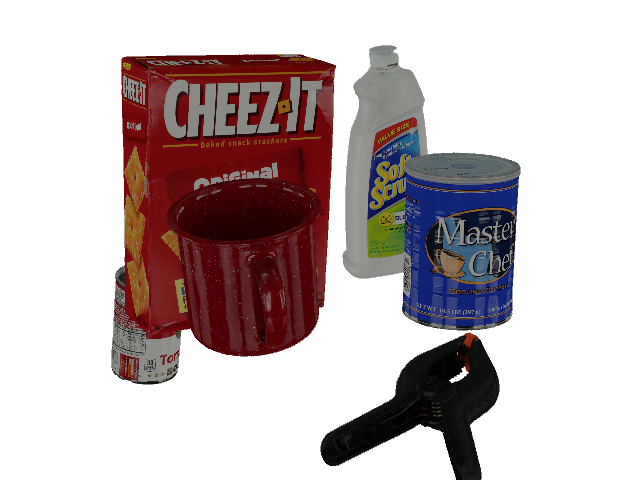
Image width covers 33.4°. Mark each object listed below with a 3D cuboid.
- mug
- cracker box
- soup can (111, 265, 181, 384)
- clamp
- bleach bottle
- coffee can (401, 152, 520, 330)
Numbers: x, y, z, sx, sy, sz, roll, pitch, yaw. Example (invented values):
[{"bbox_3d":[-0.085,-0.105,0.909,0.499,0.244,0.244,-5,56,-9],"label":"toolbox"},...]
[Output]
[{"bbox_3d":[-0.039,0.022,0.641,0.093,0.081,0.117,-12,27,-15],"label":"mug"},{"bbox_3d":[-0.074,-0.041,0.872,0.163,0.214,0.072,-6,19,-28],"label":"cracker box"},{"bbox_3d":[-0.169,0.081,1.043,0.068,0.102,0.068,6,20,-3],"label":"soup can"},{"bbox_3d":[0.093,0.128,0.797,0.120,0.039,0.171,18,40,32],"label":"clamp"},{"bbox_3d":[0.068,-0.088,1.181,0.102,0.251,0.068,-10,23,-12],"label":"bleach bottle"},{"bbox_3d":[0.127,-0.001,0.972,0.103,0.140,0.103,0,16,0],"label":"coffee can"}]
